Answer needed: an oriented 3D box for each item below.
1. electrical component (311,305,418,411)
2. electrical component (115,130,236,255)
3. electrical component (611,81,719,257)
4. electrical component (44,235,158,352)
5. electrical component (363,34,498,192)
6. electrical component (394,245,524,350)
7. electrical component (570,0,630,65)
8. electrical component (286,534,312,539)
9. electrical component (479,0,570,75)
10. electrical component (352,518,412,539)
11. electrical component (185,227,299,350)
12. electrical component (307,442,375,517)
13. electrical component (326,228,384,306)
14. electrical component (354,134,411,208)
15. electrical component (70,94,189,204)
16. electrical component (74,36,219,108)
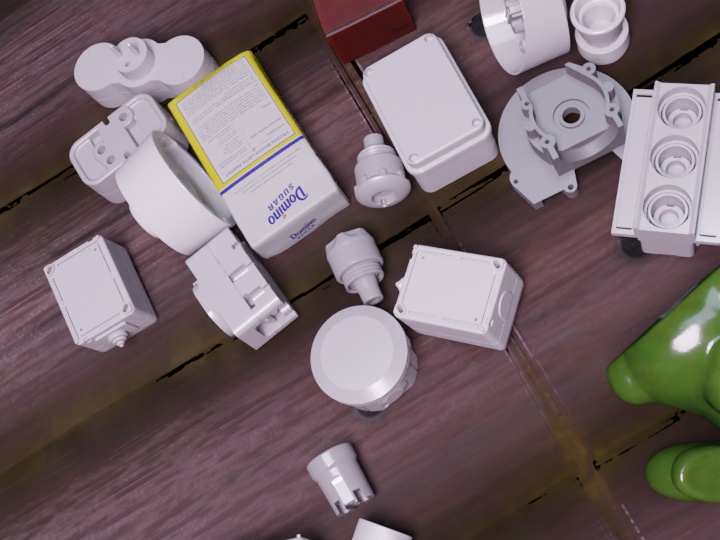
[{"bbox_3d":[0.005,0.073,0.867,0.080,0.051,0.080,-6,70,17],"label":"electrical component"},{"bbox_3d":[-0.167,-0.062,0.943,0.060,0.108,0.108,-39,64,9],"label":"electrical component"},{"bbox_3d":[0.245,-0.076,0.832,0.079,0.063,0.121,7,74,21],"label":"electrical component"},{"bbox_3d":[-0.226,0.028,0.958,0.062,0.061,0.096,-30,72,7],"label":"electrical component"},{"bbox_3d":[0.059,-0.135,0.918,0.078,0.057,0.113,-29,65,7],"label":"electrical component"},{"bbox_3d":[0.075,0.022,0.859,0.096,0.061,0.061,10,75,29],"label":"electrical component"},{"bbox_3d":[0.201,-0.202,0.895,0.045,0.055,0.045,-6,70,17],"label":"electrical component"},{"bbox_3d":[-0.062,0.242,0.823,0.096,0.061,0.061,-15,68,13],"label":"electrical component"},{"bbox_3d":[0.137,-0.218,0.901,0.064,0.099,0.099,-17,67,5],"label":"electrical component"},{"bbox_3d":[0.023,0.236,0.807,0.079,0.043,0.077,15,77,23],"label":"electrical component"},{"bbox_3d":[-0.105,0.019,0.923,0.056,0.050,0.089,-39,64,2],"label":"electrical component"},{"bbox_3d":[-0.014,0.166,0.848,0.040,0.040,0.046,-33,71,5],"label":"electrical component"},{"bbox_3d":[0.000,0.000,0.898,0.043,0.043,0.062,-28,66,8],"label":"electrical component"},{"bbox_3d":[0.016,-0.088,0.924,0.048,0.048,0.062,-17,61,12],"label":"electrical component"},{"bbox_3d":[-0.211,-0.110,0.998,0.095,0.059,0.053,-37,64,3],"label":"electrical component"},{"bbox_3d":[-0.210,-0.196,1.021,0.138,0.073,0.052,-1,71,18],"label":"electrical component"}]
